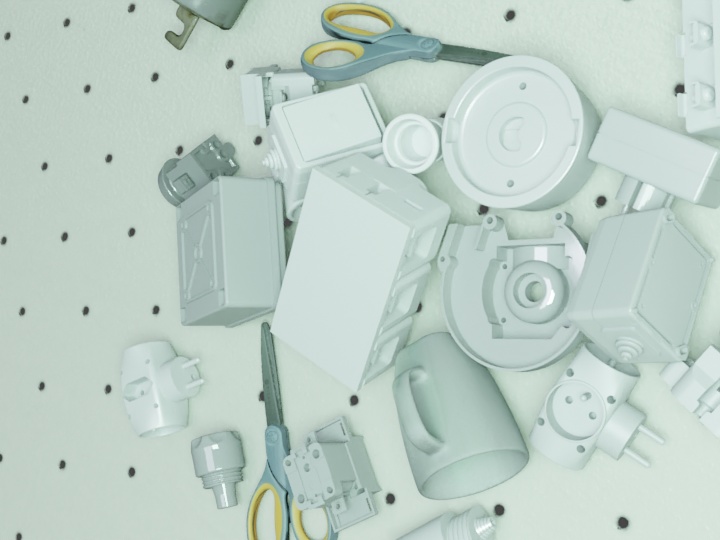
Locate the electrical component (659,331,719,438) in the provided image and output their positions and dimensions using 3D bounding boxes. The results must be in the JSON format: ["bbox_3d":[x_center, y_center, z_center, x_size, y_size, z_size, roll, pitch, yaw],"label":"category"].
[{"bbox_3d":[0.237,0.070,0.673,0.078,0.058,0.057,46,112,29],"label":"electrical component"}]

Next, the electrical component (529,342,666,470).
[{"bbox_3d":[0.166,0.102,0.724,0.079,0.044,0.077,34,107,22],"label":"electrical component"}]

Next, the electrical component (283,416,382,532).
[{"bbox_3d":[-0.023,0.158,0.830,0.042,0.064,0.081,-32,68,27],"label":"electrical component"}]

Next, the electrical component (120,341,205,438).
[{"bbox_3d":[-0.168,0.100,0.946,0.079,0.043,0.077,-24,71,28],"label":"electrical component"}]

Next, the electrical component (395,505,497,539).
[{"bbox_3d":[0.064,0.199,0.778,0.081,0.043,0.043,-35,66,25],"label":"electrical component"}]

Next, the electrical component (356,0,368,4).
[{"bbox_3d":[0.042,-0.310,0.851,0.186,0.060,0.105,-27,70,28],"label":"electrical component"}]

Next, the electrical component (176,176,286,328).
[{"bbox_3d":[-0.108,-0.013,0.889,0.109,0.056,0.108,-22,70,59],"label":"electrical component"}]

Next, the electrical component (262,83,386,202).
[{"bbox_3d":[-0.030,-0.101,0.843,0.096,0.061,0.061,-17,69,-15],"label":"electrical component"}]

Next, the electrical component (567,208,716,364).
[{"bbox_3d":[0.176,0.017,0.693,0.061,0.062,0.096,-8,50,50],"label":"electrical component"}]

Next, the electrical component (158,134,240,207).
[{"bbox_3d":[-0.146,-0.084,0.950,0.055,0.066,0.048,-29,104,35],"label":"electrical component"}]

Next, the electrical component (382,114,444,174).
[{"bbox_3d":[0.049,-0.097,0.814,0.044,0.065,0.044,4,101,23],"label":"electrical component"}]

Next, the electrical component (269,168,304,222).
[{"bbox_3d":[-0.048,-0.074,0.888,0.045,0.045,0.055,-32,67,26],"label":"electrical component"}]

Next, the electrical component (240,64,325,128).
[{"bbox_3d":[-0.063,-0.146,0.891,0.064,0.081,0.042,-3,108,7],"label":"electrical component"}]

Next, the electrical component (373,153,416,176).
[{"bbox_3d":[0.030,-0.059,0.835,0.045,0.045,0.055,-34,67,25],"label":"electrical component"}]

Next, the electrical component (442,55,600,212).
[{"bbox_3d":[0.120,-0.093,0.770,0.108,0.060,0.108,-5,81,33],"label":"electrical component"}]

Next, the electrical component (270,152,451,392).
[{"bbox_3d":[0.000,0.000,0.802,0.089,0.062,0.150,33,126,23],"label":"electrical component"}]

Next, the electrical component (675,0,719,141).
[{"bbox_3d":[0.244,-0.149,0.693,0.063,0.079,0.121,-10,77,55],"label":"electrical component"}]

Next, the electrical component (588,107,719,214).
[{"bbox_3d":[0.196,-0.058,0.723,0.083,0.047,0.075,30,105,33],"label":"electrical component"}]

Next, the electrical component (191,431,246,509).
[{"bbox_3d":[-0.117,0.168,0.903,0.043,0.043,0.062,-21,75,30],"label":"electrical component"}]
